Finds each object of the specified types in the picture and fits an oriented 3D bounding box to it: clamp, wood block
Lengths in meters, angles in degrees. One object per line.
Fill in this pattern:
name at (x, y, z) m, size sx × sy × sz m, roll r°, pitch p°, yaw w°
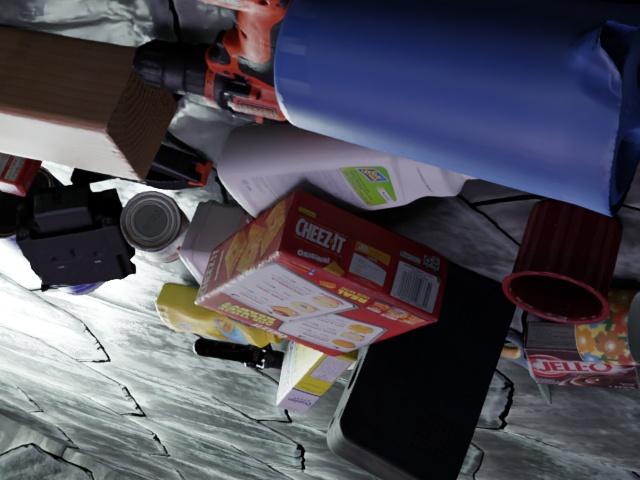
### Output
clamp at (-0.214, -0.088, 1.103) m, size 0.210 × 0.036 × 0.164 m, roll 9°, pitch 163°, yaw 25°
wood block at (-0.251, -0.130, 0.987) m, size 0.206 × 0.090 × 0.091 m, roll 12°, pitch 156°, yaw 20°
clamp at (-0.083, 0.163, 1.483) m, size 0.120 × 0.039 × 0.171 m, roll 14°, pitch 179°, yaw 32°

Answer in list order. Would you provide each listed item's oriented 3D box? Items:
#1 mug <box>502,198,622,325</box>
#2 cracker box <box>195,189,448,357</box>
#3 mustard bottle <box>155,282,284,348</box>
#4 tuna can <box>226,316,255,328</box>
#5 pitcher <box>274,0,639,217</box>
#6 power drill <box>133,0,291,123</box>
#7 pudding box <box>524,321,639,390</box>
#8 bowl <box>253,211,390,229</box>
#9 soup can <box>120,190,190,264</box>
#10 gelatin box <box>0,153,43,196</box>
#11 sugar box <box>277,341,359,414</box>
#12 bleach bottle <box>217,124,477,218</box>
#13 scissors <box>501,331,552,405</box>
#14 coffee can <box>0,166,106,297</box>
mug at (0.210, 0.021, 0.932) m, size 0.093 × 0.081 × 0.117 m, roll 22°, pitch 157°, yaw -1°
cracker box at (-0.003, 0.038, 1.016) m, size 0.164 × 0.072 × 0.214 m, roll 24°, pitch 157°, yaw -19°
mustard bottle at (-0.118, 0.104, 1.418) m, size 0.192 × 0.058 × 0.096 m, roll 10°, pitch 155°, yaw 26°
tuna can at (-0.088, 0.070, 1.328) m, size 0.086 × 0.033 × 0.086 m, roll 13°, pitch 142°, yaw 10°
pitcher at (0.099, -0.101, 0.716) m, size 0.243 × 0.144 × 0.149 m, roll 15°, pitch 118°, yaw 23°
power drill at (-0.074, -0.160, 0.816) m, size 0.184 × 0.057 × 0.187 m, roll 12°, pitch 158°, yaw 11°
pudding box at (0.278, 0.123, 1.131) m, size 0.114 × 0.039 × 0.090 m, roll -1°, pitch 150°, yaw 21°
bowl at (-0.007, 0.001, 1.108) m, size 0.162 × 0.055 × 0.162 m, roll 18°, pitch 157°, yaw 8°
soup can at (-0.178, -0.013, 1.172) m, size 0.068 × 0.068 × 0.102 m, roll 20°, pitch 173°, yaw 2°
gelatin box at (-0.348, -0.092, 1.171) m, size 0.089 × 0.073 × 0.030 m, roll 12°, pitch 156°, yaw 18°
sugar box at (-0.002, 0.136, 1.298) m, size 0.048 × 0.093 × 0.176 m, roll 20°, pitch 144°, yaw -15°
bleach bottle at (0.035, -0.061, 0.931) m, size 0.251 × 0.068 × 0.102 m, roll 1°, pitch 151°, yaw 35°
scissors at (0.241, 0.149, 1.264) m, size 0.096 × 0.016 × 0.202 m, roll 15°, pitch 155°, yaw 11°
coffee can at (-0.319, -0.009, 1.287) m, size 0.103 × 0.102 × 0.140 m, roll 4°, pitch 152°, yaw 34°
